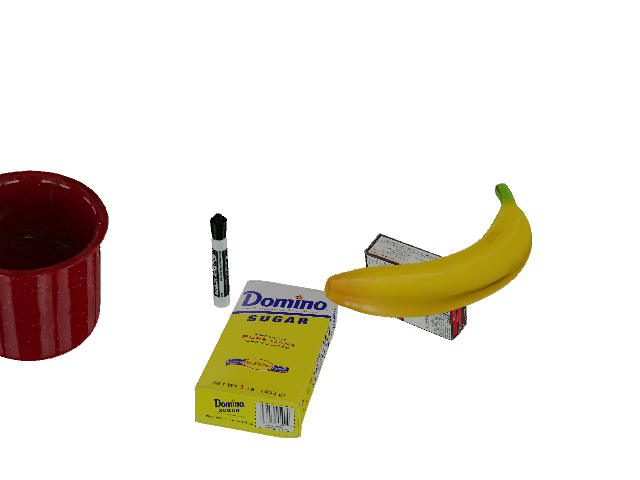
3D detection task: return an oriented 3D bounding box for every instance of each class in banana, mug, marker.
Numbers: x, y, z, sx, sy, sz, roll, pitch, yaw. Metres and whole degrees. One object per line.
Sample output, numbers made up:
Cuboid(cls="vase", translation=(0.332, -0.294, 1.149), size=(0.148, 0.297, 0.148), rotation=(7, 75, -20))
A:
Cuboid(cls="banana", translation=(0.092, 0.018, 0.755), size=(0.197, 0.037, 0.070), rotation=(-26, 49, -38))
Cuboid(cls="mug", translation=(-0.181, 0.024, 0.634), size=(0.093, 0.081, 0.117), rotation=(28, 45, 21))
Cuboid(cls="marker", translation=(-0.114, 0.023, 1.211), size=(0.020, 0.121, 0.020), rotation=(1, 33, -1))

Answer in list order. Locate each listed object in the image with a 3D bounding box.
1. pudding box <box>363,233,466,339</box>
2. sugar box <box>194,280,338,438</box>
Cuboid(cls="pudding box", translation=(0.106, 0.051, 1.181), size=(0.114, 0.090, 0.039), rotation=(20, 47, 28))
Cuboid(cls="sugar box", translation=(-0.045, 0.101, 0.963), size=(0.093, 0.048, 0.176), rotation=(9, 33, 7))
